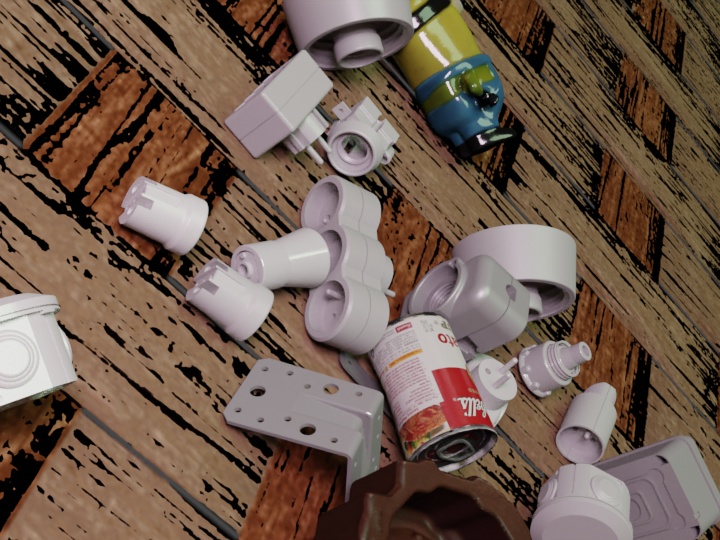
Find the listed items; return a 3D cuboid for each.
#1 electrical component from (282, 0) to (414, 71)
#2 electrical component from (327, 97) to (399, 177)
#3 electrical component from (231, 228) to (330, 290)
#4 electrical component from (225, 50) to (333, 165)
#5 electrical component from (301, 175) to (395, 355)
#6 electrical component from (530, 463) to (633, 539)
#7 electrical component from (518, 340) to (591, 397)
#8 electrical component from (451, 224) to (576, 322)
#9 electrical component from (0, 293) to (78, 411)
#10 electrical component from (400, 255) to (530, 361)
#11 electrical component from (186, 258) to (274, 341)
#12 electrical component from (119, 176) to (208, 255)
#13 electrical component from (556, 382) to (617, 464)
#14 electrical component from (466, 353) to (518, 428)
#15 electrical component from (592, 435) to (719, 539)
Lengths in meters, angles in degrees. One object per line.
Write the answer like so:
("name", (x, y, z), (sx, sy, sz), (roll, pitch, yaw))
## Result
("electrical component", (-0.006, -0.205, 0.905), (0.108, 0.108, 0.060), (-1, 73, -49))
("electrical component", (0.000, -0.108, 0.895), (0.066, 0.048, 0.055), (49, 31, -14))
("electrical component", (-0.059, -0.004, 0.763), (0.065, 0.044, 0.044), (-12, 76, -47))
("electrical component", (-0.050, -0.116, 0.840), (0.075, 0.047, 0.083), (49, 38, -14))
("electrical component", (0.000, 0.000, 0.817), (0.074, 0.052, 0.138), (24, 50, -38))
("electrical component", (0.181, 0.201, 0.871), (0.080, 0.080, 0.051), (47, 34, -17))
("electrical component", (0.176, 0.083, 0.957), (0.048, 0.062, 0.048), (28, 47, -35))
("electrical component", (0.134, 0.011, 0.923), (0.108, 0.108, 0.060), (21, 58, -40))
("electrical component", (-0.188, 0.046, 0.549), (0.080, 0.080, 0.051), (-17, 86, -52))
("electrical component", (0.078, 0.032, 0.851), (0.059, 0.095, 0.053), (40, 41, -25))
("electrical component", (-0.087, 0.019, 0.716), (0.046, 0.040, 0.040), (37, 43, -21))
("electrical component", (-0.129, -0.036, 0.705), (0.046, 0.040, 0.040), (26, 48, -29))
("electrical component", (0.210, 0.135, 0.978), (0.043, 0.043, 0.081), (53, 37, -10))
("electrical component", (0.097, 0.096, 0.843), (0.044, 0.079, 0.077), (39, 40, -4))
("electrical component", (0.242, 0.195, 0.918), (0.057, 0.113, 0.078), (-16, 79, -49))
